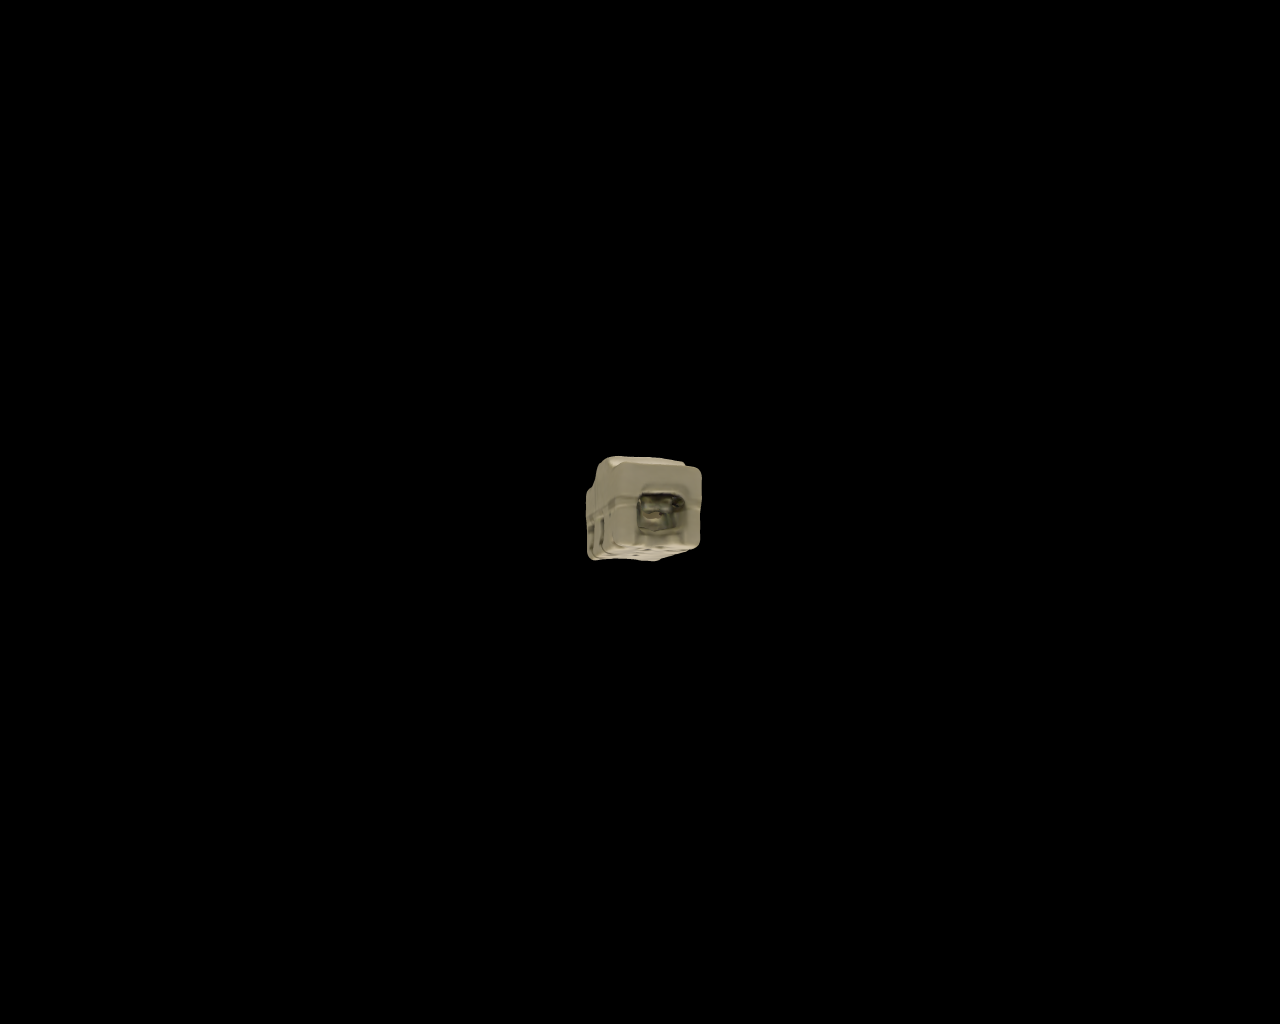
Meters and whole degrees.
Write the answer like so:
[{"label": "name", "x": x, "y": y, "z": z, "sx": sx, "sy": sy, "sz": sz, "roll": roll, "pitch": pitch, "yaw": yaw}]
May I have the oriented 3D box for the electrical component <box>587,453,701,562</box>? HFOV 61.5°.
[{"label": "electrical component", "x": 0.001, "y": -0.003, "z": 0.650, "sx": 0.050, "sy": 0.055, "sz": 0.089, "roll": 3, "pitch": -10, "yaw": -15}]
